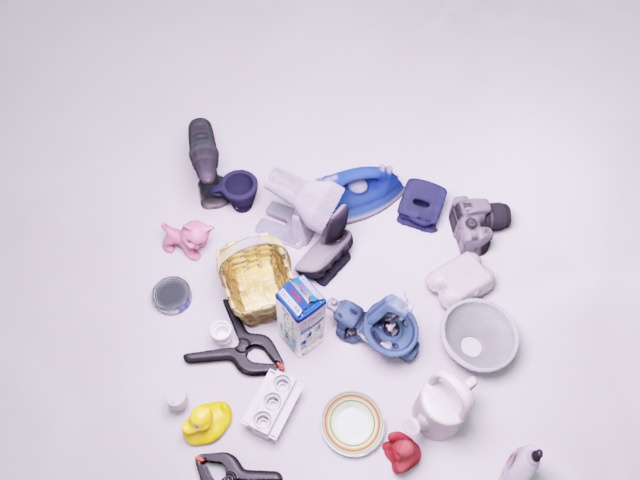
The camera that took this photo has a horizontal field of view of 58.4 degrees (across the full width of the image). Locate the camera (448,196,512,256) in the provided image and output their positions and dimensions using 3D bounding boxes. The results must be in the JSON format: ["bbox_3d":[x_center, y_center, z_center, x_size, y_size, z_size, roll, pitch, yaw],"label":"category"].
[{"bbox_3d":[0.393,-0.045,1.380,0.137,0.101,0.143,-5,57,-5],"label":"camera"}]

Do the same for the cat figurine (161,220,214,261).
[{"bbox_3d":[-0.309,-0.013,1.330,0.127,0.118,0.067,15,58,8],"label":"cat figurine"}]

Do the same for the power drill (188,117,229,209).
[{"bbox_3d":[-0.269,-0.172,1.380,0.075,0.208,0.229,-12,58,-9],"label":"power drill"}]

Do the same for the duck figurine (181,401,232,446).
[{"bbox_3d":[-0.223,0.349,1.117,0.105,0.086,0.077,-30,62,-19],"label":"duck figurine"}]

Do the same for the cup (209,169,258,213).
[{"bbox_3d":[-0.208,-0.109,1.409,0.118,0.095,0.091,-10,58,-8],"label":"cup"}]

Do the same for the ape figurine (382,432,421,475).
[{"bbox_3d":[0.158,0.402,1.089,0.076,0.092,0.078,11,58,6],"label":"ape figurine"}]

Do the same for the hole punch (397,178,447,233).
[{"bbox_3d":[0.251,-0.085,1.407,0.108,0.091,0.101,18,58,10],"label":"hole punch"}]

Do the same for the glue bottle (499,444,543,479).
[{"bbox_3d":[0.374,0.407,1.044,0.037,0.173,0.078,26,60,15],"label":"glue bottle"}]

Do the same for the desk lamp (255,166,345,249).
[{"bbox_3d":[-0.050,-0.072,1.318,0.203,0.213,0.118,20,59,11],"label":"desk lamp"}]

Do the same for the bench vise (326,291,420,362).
[{"bbox_3d":[0.110,0.168,1.164,0.207,0.220,0.121,7,57,3],"label":"bench vise"}]

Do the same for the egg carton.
[{"bbox_3d":[0.321,0.094,1.306,0.150,0.069,0.107,-28,62,-18],"label":"egg carton"}]

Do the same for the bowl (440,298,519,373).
[{"bbox_3d":[0.333,0.214,1.226,0.167,0.075,0.167,1,57,-1],"label":"bowl"}]

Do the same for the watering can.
[{"bbox_3d":[0.234,0.314,1.088,0.100,0.194,0.173,29,61,17],"label":"watering can"}]

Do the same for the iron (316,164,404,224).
[{"bbox_3d":[0.099,-0.134,1.405,0.258,0.141,0.118,-17,59,-12],"label":"iron"}]

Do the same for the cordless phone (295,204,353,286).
[{"bbox_3d":[0.012,0.005,1.287,0.094,0.185,0.148,30,61,17],"label":"cordless phone"}]
